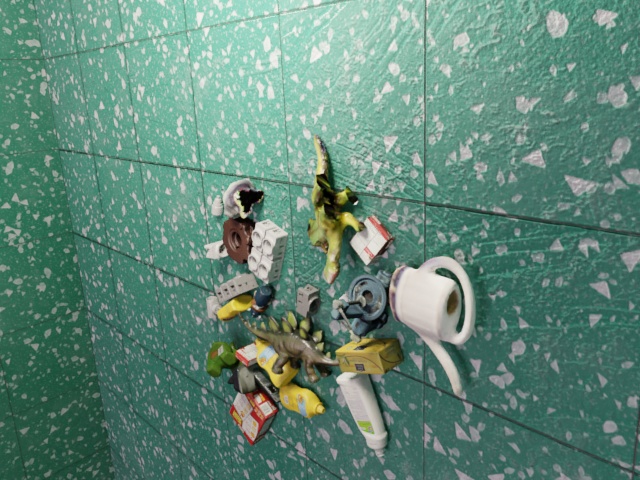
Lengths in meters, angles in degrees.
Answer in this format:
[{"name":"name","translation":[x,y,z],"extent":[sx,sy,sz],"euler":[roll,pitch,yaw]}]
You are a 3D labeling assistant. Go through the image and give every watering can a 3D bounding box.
[{"name":"watering can","translation":[0.273,0.198,1.265],"extent":[0.225,0.105,0.343],"euler":[17,114,43]}]

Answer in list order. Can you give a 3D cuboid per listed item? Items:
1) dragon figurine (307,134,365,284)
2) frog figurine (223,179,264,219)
[{"name":"dragon figurine","translation":[0.004,-0.074,1.468],"extent":[0.238,0.122,0.418],"euler":[-53,44,50]},{"name":"frog figurine","translation":[-0.282,-0.138,1.741],"extent":[0.159,0.121,0.138],"euler":[5,73,54]}]
